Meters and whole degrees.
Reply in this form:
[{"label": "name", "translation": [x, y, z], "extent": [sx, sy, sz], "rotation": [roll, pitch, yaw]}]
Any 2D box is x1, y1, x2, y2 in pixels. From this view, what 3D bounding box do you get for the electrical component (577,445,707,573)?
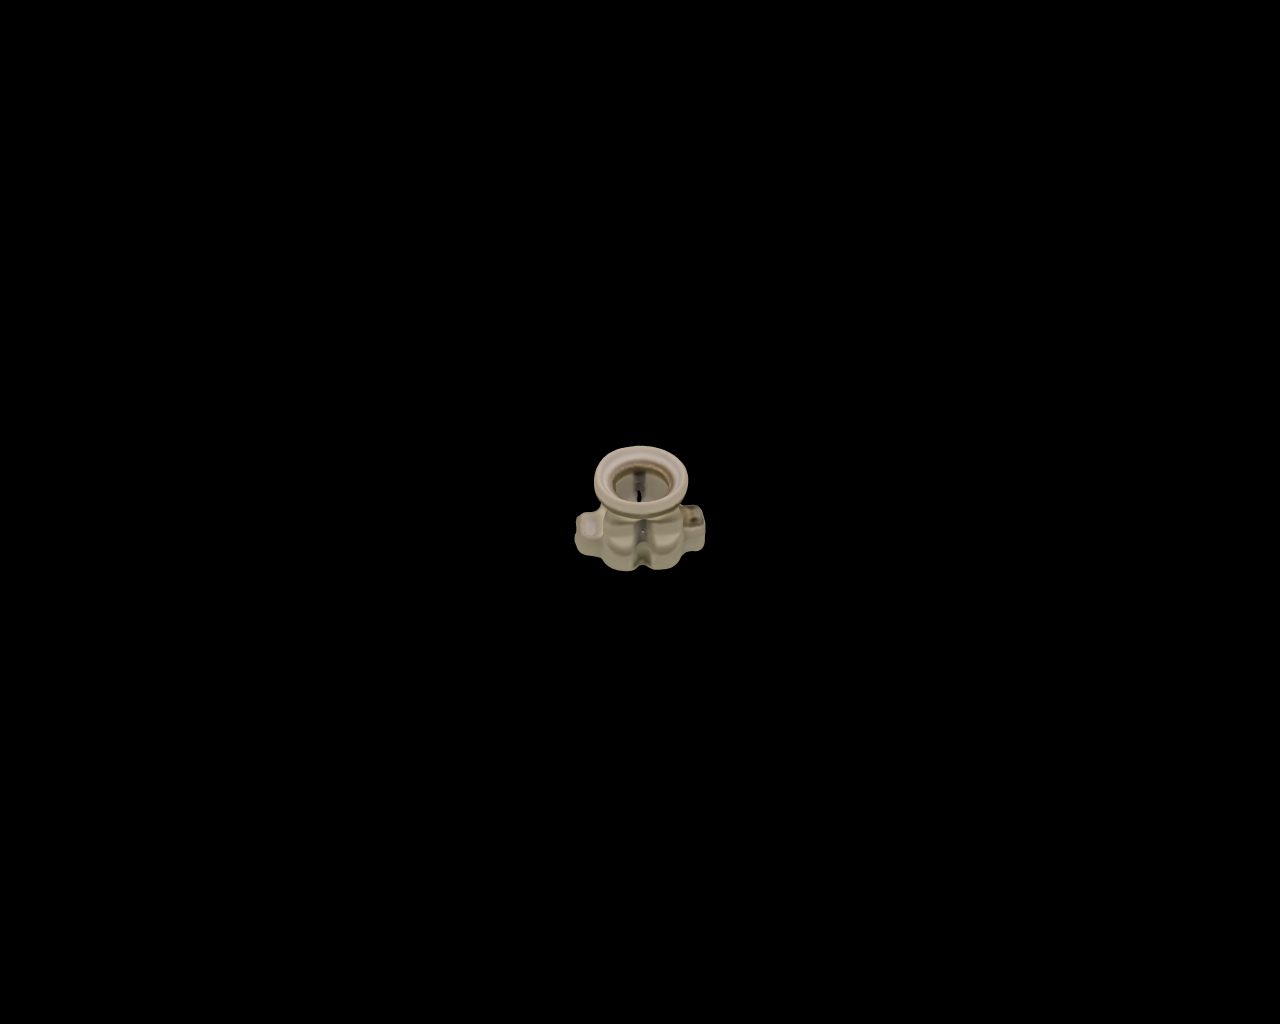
[{"label": "electrical component", "translation": [0.001, -0.003, 0.650], "extent": [0.078, 0.056, 0.058], "rotation": [-2, 43, -2]}]
